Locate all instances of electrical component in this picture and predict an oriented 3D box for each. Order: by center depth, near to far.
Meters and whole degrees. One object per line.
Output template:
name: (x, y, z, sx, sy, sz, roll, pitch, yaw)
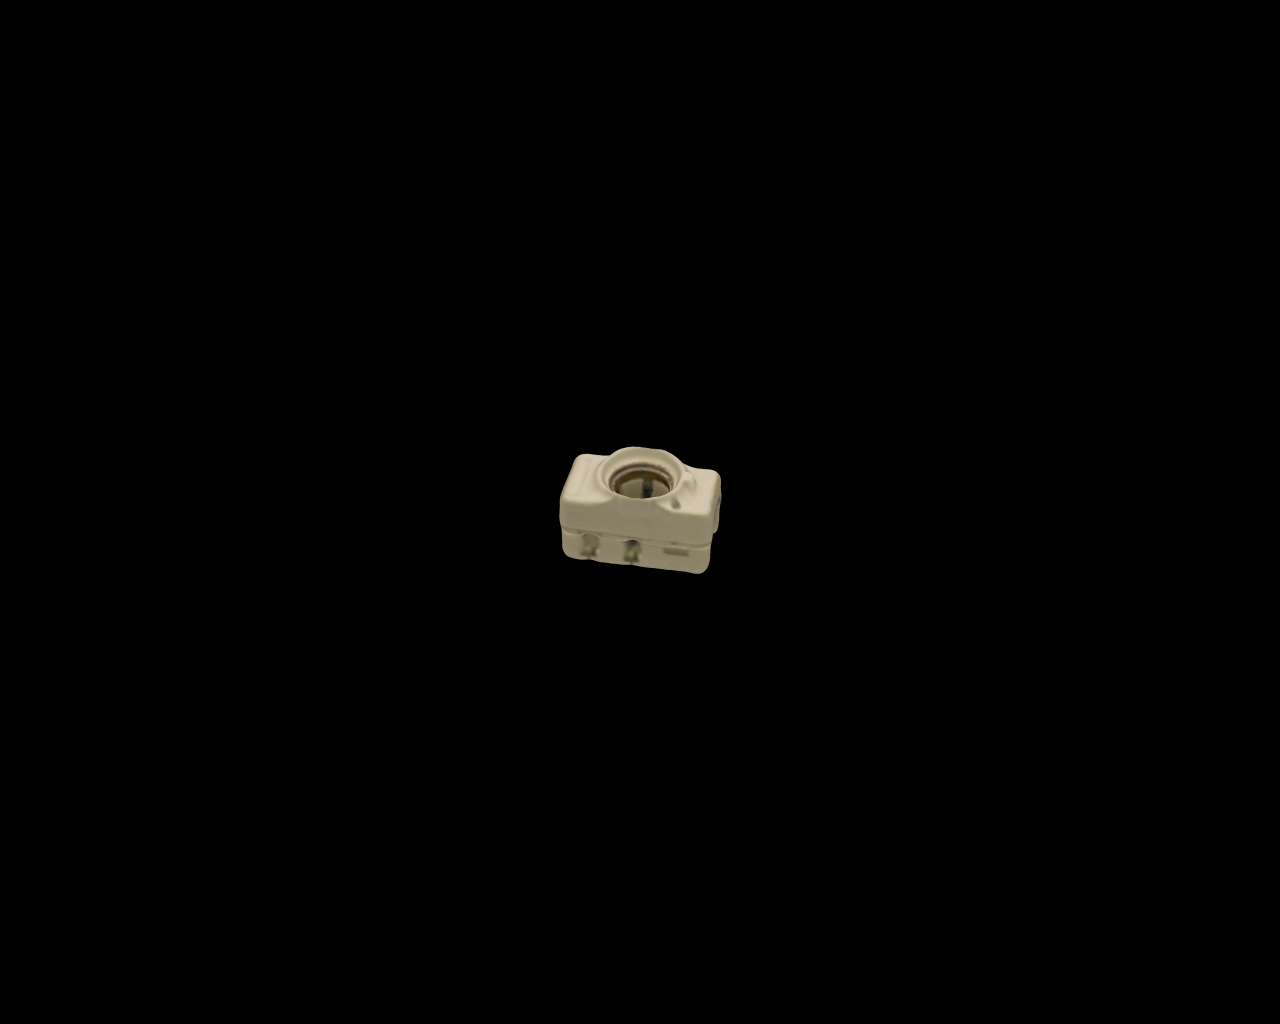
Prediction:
electrical component: (0.001, -0.003, 0.650, 0.089, 0.055, 0.050, 7, 40, 9)
